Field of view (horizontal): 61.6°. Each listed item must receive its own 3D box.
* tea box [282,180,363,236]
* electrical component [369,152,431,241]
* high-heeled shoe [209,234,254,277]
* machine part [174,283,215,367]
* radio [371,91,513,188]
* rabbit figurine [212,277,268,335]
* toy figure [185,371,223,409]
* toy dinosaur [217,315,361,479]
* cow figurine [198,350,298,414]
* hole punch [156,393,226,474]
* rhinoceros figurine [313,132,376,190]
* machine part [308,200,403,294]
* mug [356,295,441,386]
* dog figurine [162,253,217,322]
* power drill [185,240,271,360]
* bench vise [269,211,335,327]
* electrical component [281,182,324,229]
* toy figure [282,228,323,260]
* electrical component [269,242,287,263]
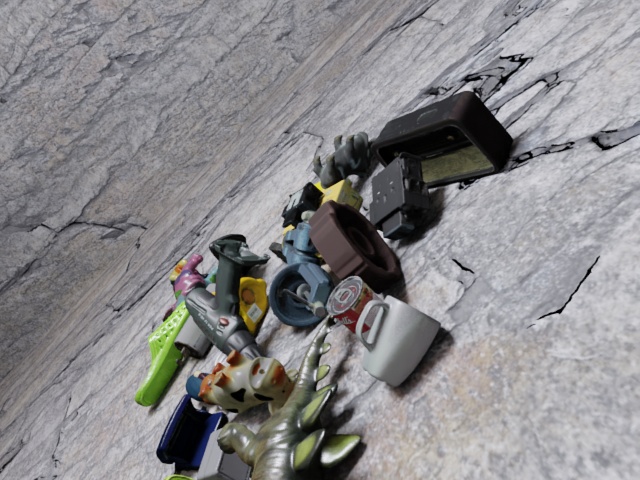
[{"bbox_3d":[0.004,-0.052,1.195,0.170,0.068,0.098,-27,32,41],"label":"tea box"},{"bbox_3d":[0.138,-0.070,0.949,0.115,0.058,0.134,136,140,-55],"label":"electrical component"},{"bbox_3d":[-0.235,0.043,1.294,0.145,0.248,0.086,-10,71,23],"label":"high-heeled shoe"},{"bbox_3d":[-0.272,0.191,1.279,0.079,0.079,0.243,-18,38,48],"label":"machine part"},{"bbox_3d":[0.206,-0.167,0.951,0.230,0.131,0.073,-10,42,55],"label":"radio"},{"bbox_3d":[-0.204,0.139,1.190,0.173,0.121,0.162,-30,25,38],"label":"rabbit figurine"},{"bbox_3d":[-0.216,0.288,1.049,0.154,0.064,0.058,-13,37,53],"label":"toy figure"},{"bbox_3d":[-0.042,0.289,0.718,0.199,0.105,0.471,-25,38,33],"label":"toy dinosaur"},{"bbox_3d":[-0.113,0.245,0.899,0.195,0.127,0.085,-41,20,51],"label":"cow figurine"},{"bbox_3d":[-0.249,0.351,0.980,0.116,0.092,0.142,-30,33,47],"label":"hole punch"},{"bbox_3d":[0.072,-0.184,1.226,0.190,0.112,0.073,-40,23,-26],"label":"rhinoceros figurine"},{"bbox_3d":[0.056,0.013,0.874,0.056,0.179,0.179,-43,24,20],"label":"machine part"},{"bbox_3d":[0.095,0.135,0.718,0.081,0.109,0.107,17,80,61],"label":"mug"},{"bbox_3d":[-0.363,0.154,1.458,0.192,0.108,0.219,-25,35,40],"label":"dog figurine"},{"bbox_3d":[-0.155,0.115,1.007,0.232,0.086,0.207,28,116,35],"label":"power drill"},{"bbox_3d":[-0.018,0.065,0.946,0.223,0.129,0.241,-66,16,6],"label":"bench vise"},{"bbox_3d":[-0.041,-0.062,1.143,0.075,0.047,0.119,-32,30,34],"label":"electrical component"},{"bbox_3d":[-0.002,-0.007,1.108,0.180,0.089,0.082,-27,27,44],"label":"toy figure"},{"bbox_3d":[-0.088,0.029,1.230,0.021,0.063,0.094,-54,23,-13],"label":"electrical component"}]
